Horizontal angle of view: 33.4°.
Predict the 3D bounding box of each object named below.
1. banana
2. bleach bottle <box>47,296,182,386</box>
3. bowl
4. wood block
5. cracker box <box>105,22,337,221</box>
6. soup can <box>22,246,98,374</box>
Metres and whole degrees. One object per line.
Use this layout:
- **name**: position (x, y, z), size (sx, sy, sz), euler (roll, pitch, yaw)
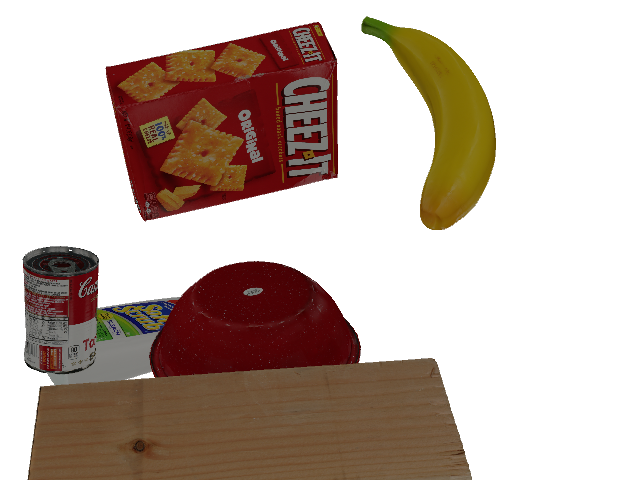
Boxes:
- **banana**: position (0.076, -0.077, 0.677), size (0.069, 0.037, 0.198), euler (-6, 46, -7)
- **bleach bottle**: position (-0.185, 0.102, 1.209), size (0.250, 0.068, 0.103), euler (-13, 32, -30)
- **bowl**: position (-0.050, 0.062, 0.804), size (0.162, 0.055, 0.162), euler (-1, 30, 0)
- **wood block**: position (-0.037, 0.127, 0.545), size (0.206, 0.090, 0.091), euler (-3, 37, -6)
- **cracker box**: position (-0.091, -0.113, 1.060), size (0.213, 0.072, 0.164), euler (-13, -39, -9)
- **soup can**: position (-0.241, 0.065, 0.988), size (0.068, 0.102, 0.068), euler (5, 19, -2)
